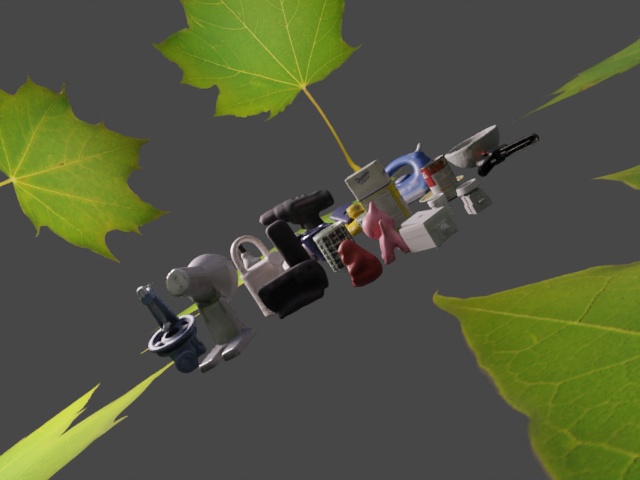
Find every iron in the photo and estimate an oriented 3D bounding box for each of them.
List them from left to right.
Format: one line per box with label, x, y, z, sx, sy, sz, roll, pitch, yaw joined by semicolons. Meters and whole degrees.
iron;0.245;-0.179;1.735;0.257;0.141;0.119;-29;7;32

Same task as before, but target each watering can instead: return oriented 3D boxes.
watering can;-0.132;0.073;1.349;0.172;0.194;0.101;-29;7;32

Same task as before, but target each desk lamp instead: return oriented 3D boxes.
desk lamp;-0.231;0.139;1.221;0.118;0.213;0.203;-31;6;13

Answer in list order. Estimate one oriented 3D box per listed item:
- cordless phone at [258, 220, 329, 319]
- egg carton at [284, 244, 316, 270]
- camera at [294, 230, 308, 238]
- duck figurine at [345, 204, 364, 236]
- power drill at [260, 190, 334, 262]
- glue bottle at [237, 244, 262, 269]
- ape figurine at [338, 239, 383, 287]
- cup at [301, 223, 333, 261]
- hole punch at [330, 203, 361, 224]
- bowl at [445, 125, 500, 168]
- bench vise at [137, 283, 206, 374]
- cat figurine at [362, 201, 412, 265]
cordless phone;-0.081;0.060;1.224;0.147;0.185;0.094;-32;6;2
egg carton;-0.066;0.063;1.720;0.107;0.069;0.150;-33;6;-11
camera;-0.067;0.023;1.906;0.143;0.101;0.136;-35;6;-27
duck figurine;0.115;-0.069;1.777;0.104;0.086;0.077;-31;6;15
power drill;-0.040;-0.041;1.755;0.229;0.208;0.075;-32;6;1
glue bottle;-0.182;0.085;1.619;0.078;0.173;0.037;-31;6;15
ape figurine;0.067;0.040;1.067;0.076;0.092;0.078;-29;7;29
cup;0.015;0.006;1.634;0.117;0.095;0.092;-28;7;37
hole punch;0.105;-0.078;1.883;0.109;0.091;0.101;-36;7;-30
bowl;0.444;-0.253;1.627;0.167;0.075;0.167;-32;6;4
bench vise;-0.360;0.203;1.333;0.122;0.220;0.207;-35;6;-25
cat figurine;0.125;-0.021;1.146;0.067;0.118;0.128;-32;6;1
